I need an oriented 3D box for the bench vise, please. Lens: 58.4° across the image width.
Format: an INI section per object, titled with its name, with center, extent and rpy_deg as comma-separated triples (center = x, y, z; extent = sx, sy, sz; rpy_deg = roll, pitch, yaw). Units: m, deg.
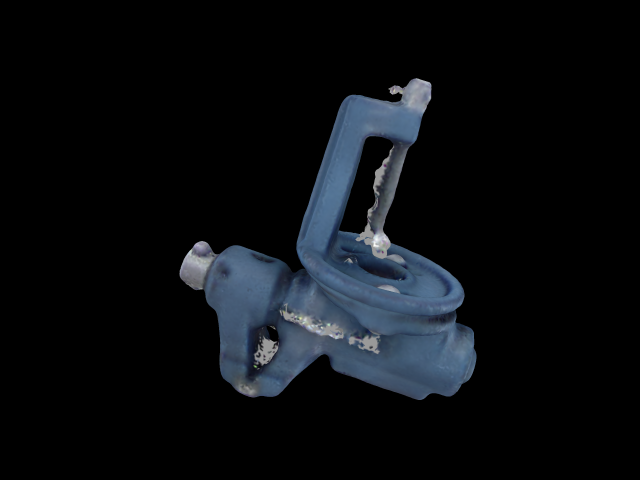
[bench vise]
center = 0.005, 0.005, 0.389
extent = 0.207, 0.220, 0.121
rpy_deg = -2, 15, -8
